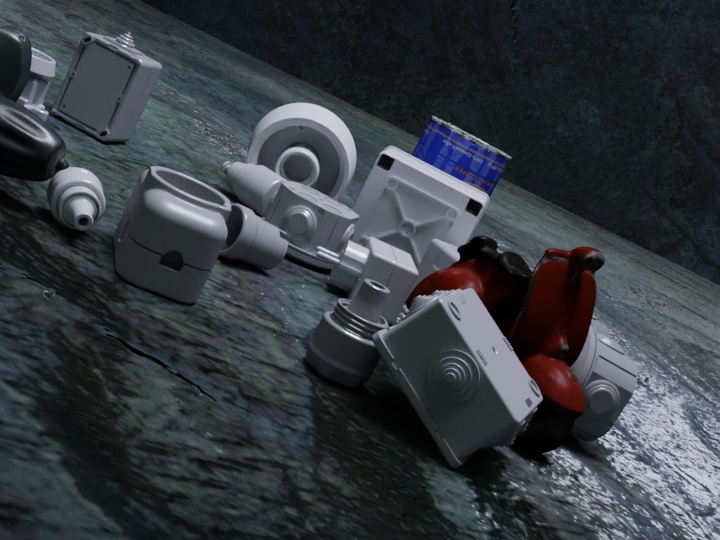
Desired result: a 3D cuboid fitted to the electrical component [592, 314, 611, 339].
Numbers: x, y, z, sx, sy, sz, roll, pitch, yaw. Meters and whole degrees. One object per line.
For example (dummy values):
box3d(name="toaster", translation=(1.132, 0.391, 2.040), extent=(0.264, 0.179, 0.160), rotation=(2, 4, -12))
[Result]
box3d(name="electrical component", translation=(0.156, 0.061, 0.856), extent=(0.051, 0.080, 0.080), rotation=(22, 11, -48))

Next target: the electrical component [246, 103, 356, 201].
box3d(name="electrical component", translation=(-0.058, -0.102, 1.036), extent=(0.108, 0.108, 0.060), rotation=(25, 18, -7))

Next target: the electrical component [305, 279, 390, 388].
box3d(name="electrical component", translation=(-0.003, 0.036, 0.652), extent=(0.043, 0.062, 0.043), rotation=(25, 11, -5))

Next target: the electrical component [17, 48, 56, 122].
box3d(name="electrical component", translation=(-0.283, -0.156, 0.893), extent=(0.066, 0.055, 0.048), rotation=(27, 12, 2))

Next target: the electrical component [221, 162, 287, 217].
box3d(name="electrical component", translation=(-0.099, -0.079, 0.998), extent=(0.078, 0.040, 0.040), rotation=(33, 13, 30))

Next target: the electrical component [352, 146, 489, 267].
box3d(name="electrical component", translation=(0.047, -0.042, 0.990), extent=(0.109, 0.108, 0.056), rotation=(28, 14, 4))

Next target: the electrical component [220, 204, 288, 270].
box3d(name="electrical component", translation=(-0.082, -0.023, 0.799), extent=(0.046, 0.040, 0.040), rotation=(25, 10, -42))

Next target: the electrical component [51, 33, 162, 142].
box3d(name="electrical component", translation=(-0.226, -0.172, 0.983), extent=(0.062, 0.096, 0.061), rotation=(28, 11, 7))

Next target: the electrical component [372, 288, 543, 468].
box3d(name="electrical component", translation=(0.061, 0.059, 0.638), extent=(0.099, 0.048, 0.100), rotation=(58, 18, 8))

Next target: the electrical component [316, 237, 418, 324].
box3d(name="electrical component", translation=(0.000, 0.000, 0.857), extent=(0.077, 0.047, 0.065), rotation=(24, 11, -8))

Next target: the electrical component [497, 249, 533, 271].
box3d(name="electrical component", translation=(0.135, 0.005, 1.129), extent=(0.066, 0.047, 0.077), rotation=(31, 12, 20))

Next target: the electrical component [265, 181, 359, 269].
box3d(name="electrical component", translation=(-0.044, -0.038, 0.913), extent=(0.080, 0.051, 0.080), rotation=(26, 12, -6))

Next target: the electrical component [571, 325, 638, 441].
box3d(name="electrical component", translation=(0.156, 0.079, 0.774), extent=(0.051, 0.080, 0.080), rotation=(29, 11, -15))

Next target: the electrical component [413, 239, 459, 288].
box3d(name="electrical component", translation=(0.096, 0.019, 0.943), extent=(0.096, 0.061, 0.061), rotation=(19, 14, -32))

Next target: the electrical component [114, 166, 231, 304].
box3d(name="electrical component", translation=(-0.119, -0.027, 0.679), extent=(0.054, 0.059, 0.095), rotation=(22, 12, -20))

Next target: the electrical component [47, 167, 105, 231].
box3d(name="electrical component", translation=(-0.177, -0.041, 0.676), extent=(0.035, 0.035, 0.061), rotation=(21, 15, -28))
